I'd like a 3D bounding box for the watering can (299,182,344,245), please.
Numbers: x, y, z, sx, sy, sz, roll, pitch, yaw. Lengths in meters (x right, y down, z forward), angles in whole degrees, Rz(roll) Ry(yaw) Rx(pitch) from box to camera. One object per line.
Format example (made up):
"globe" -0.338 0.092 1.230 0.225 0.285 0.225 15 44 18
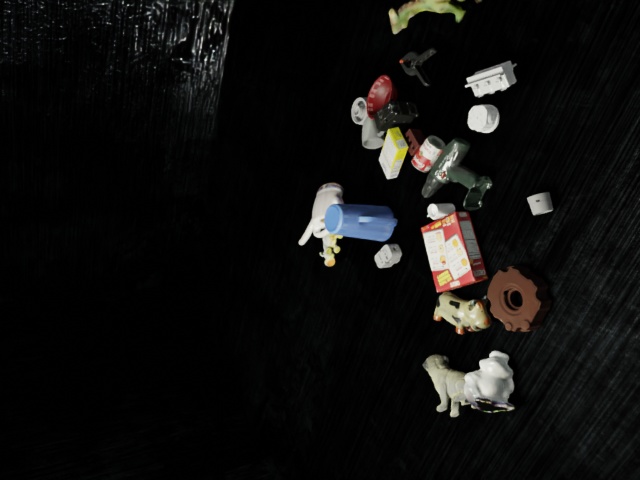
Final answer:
"watering can" 0.007 -0.108 2.143 0.343 0.103 0.228 -28 45 55

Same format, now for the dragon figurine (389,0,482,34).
"dragon figurine" 0.345 -0.746 1.492 0.403 0.243 0.124 -41 53 54

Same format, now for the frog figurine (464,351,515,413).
"frog figurine" 0.475 0.394 1.447 0.120 0.137 0.163 84 -166 -54
